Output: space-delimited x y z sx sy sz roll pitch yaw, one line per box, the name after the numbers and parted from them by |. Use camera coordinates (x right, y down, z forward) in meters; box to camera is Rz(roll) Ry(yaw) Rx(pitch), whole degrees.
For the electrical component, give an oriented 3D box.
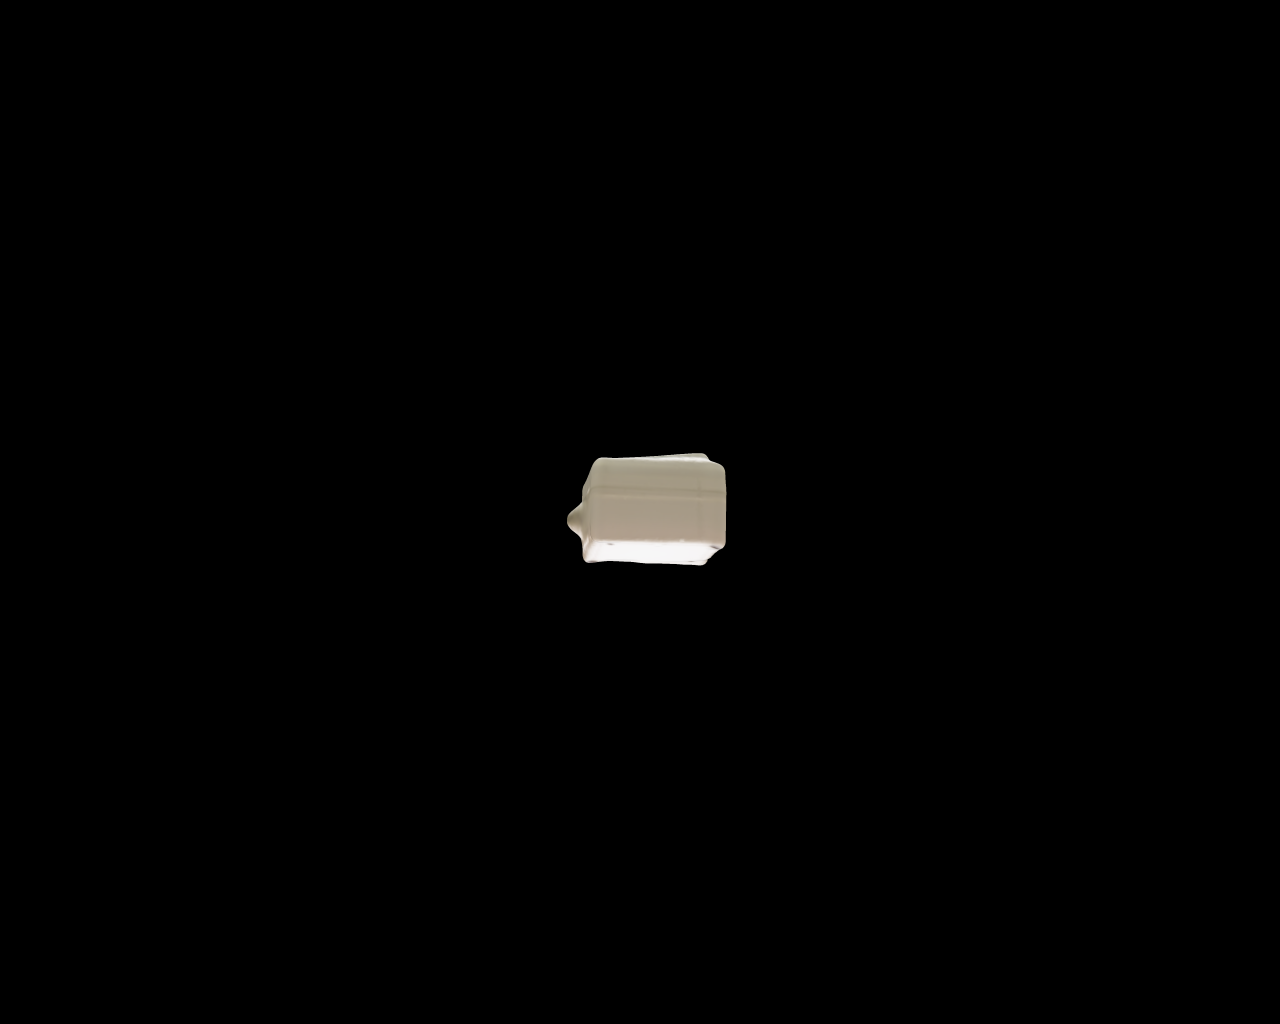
0.001 -0.003 0.650 0.096 0.061 0.061 3 -15 -9 | electrical component
